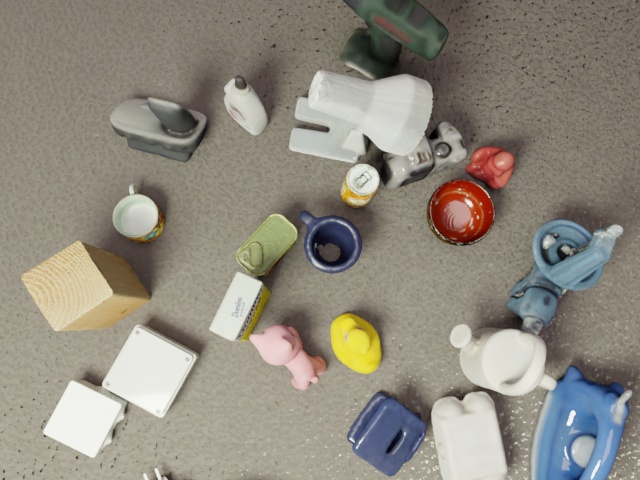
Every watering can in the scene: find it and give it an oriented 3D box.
[{"bbox_3d":[0.281,0.185,0.876,0.173,0.194,0.101,5,82,-2],"label":"watering can"}]

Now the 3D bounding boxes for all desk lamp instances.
[{"bbox_3d":[0.057,-0.194,0.906,0.203,0.213,0.118,9,81,-2],"label":"desk lamp"}]

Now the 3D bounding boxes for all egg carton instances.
[{"bbox_3d":[0.237,0.323,0.917,0.107,0.069,0.150,-11,83,-5],"label":"egg carton"}]

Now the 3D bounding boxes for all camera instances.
[{"bbox_3d":[0.160,-0.174,0.966,0.143,0.100,0.137,-20,84,-6],"label":"camera"}]

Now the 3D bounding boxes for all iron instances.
[{"bbox_3d":[0.411,0.335,0.889,0.118,0.141,0.258,20,81,0],"label":"iron"}]

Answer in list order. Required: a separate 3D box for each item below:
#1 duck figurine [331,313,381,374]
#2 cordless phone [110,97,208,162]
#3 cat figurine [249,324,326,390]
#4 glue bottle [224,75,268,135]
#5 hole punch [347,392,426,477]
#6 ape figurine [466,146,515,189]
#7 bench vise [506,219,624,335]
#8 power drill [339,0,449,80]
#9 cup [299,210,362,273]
[{"bbox_3d":[0.061,0.167,0.920,0.077,0.086,0.104,-31,85,-7],"label":"duck figurine"},{"bbox_3d":[-0.262,-0.199,0.902,0.147,0.185,0.094,10,81,-2],"label":"cordless phone"},{"bbox_3d":[-0.048,0.179,0.896,0.128,0.117,0.067,44,82,3],"label":"cat figurine"},{"bbox_3d":[-0.123,-0.226,0.920,0.078,0.173,0.037,39,82,3],"label":"glue bottle"},{"bbox_3d":[0.110,0.306,0.901,0.101,0.091,0.109,36,82,2],"label":"hole punch"},{"bbox_3d":[0.300,-0.128,0.972,0.076,0.092,0.078,-17,83,-5],"label":"ape figurine"},{"bbox_3d":[0.388,0.056,0.887,0.121,0.219,0.207,11,81,-1],"label":"bench vise"},{"bbox_3d":[0.089,-0.349,0.932,0.229,0.208,0.076,28,81,1],"label":"power drill"},{"bbox_3d":[0.009,0.003,0.935,0.118,0.095,0.092,45,82,3],"label":"cup"}]
